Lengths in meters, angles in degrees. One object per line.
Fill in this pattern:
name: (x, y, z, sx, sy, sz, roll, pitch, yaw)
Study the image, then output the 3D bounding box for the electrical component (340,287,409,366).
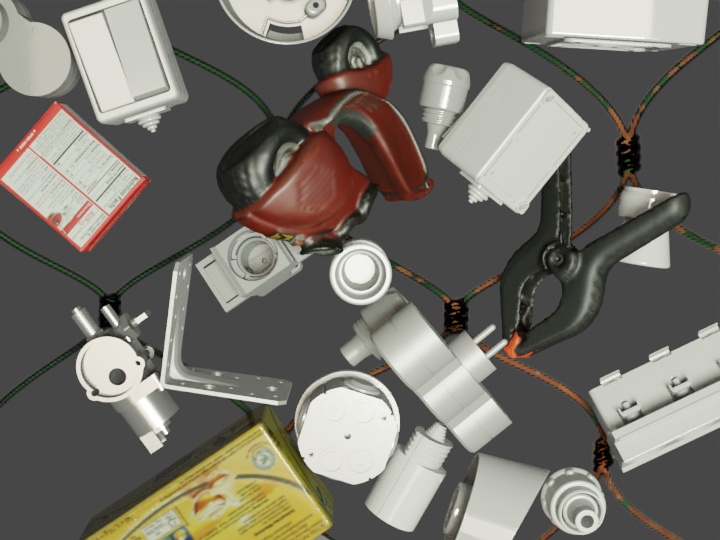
electrical component: (0.014, 0.046, 0.804, 0.062, 0.043, 0.043, -39, 96, 4)

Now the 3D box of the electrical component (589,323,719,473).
electrical component: (0.237, 0.093, 0.800, 0.121, 0.078, 0.063, -26, 67, 2)

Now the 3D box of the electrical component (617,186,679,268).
electrical component: (0.212, -0.032, 0.798, 0.045, 0.045, 0.055, 8, 96, -2)

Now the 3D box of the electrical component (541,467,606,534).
electrical component: (0.165, 0.179, 0.812, 0.048, 0.062, 0.048, 0, 96, -1)

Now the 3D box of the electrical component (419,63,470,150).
electrical component: (0.059, -0.119, 0.791, 0.035, 0.035, 0.061, 12, 99, -2)

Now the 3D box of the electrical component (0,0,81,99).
electrical component: (-0.266, -0.174, 0.758, 0.138, 0.073, 0.052, 36, 95, -5)

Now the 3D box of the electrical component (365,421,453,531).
electrical component: (0.042, 0.152, 0.817, 0.043, 0.043, 0.081, 29, 95, -4)

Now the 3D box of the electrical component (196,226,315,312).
electrical component: (-0.072, -0.008, 0.785, 0.081, 0.064, 0.042, -34, 81, 3)

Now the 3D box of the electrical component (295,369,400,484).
electrical component: (-0.009, 0.118, 0.808, 0.080, 0.051, 0.080, 0, 97, -1)

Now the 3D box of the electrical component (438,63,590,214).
electrical component: (0.104, -0.091, 0.774, 0.062, 0.061, 0.096, 31, 100, -44)

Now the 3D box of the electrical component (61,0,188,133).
electrical component: (-0.166, -0.145, 0.770, 0.062, 0.061, 0.096, -18, 97, 1)

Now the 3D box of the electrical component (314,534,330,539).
electrical component: (-0.048, 0.250, 0.818, 0.054, 0.059, 0.095, 33, 95, -4)

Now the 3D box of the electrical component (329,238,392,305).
electrical component: (0.000, 0.000, 0.792, 0.045, 0.055, 0.045, 0, 97, -1)

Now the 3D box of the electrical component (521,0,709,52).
electrical component: (0.174, -0.184, 0.748, 0.109, 0.108, 0.056, 3, 99, -1)

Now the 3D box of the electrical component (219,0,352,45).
electrical component: (-0.052, -0.207, 0.763, 0.099, 0.064, 0.099, 0, 96, -1)

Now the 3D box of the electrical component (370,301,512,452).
electrical component: (0.074, 0.069, 0.781, 0.074, 0.052, 0.138, -39, 126, 3)

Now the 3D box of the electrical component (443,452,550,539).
electrical component: (0.098, 0.185, 0.797, 0.064, 0.099, 0.099, 20, 96, 3)

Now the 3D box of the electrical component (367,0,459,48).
electrical component: (0.035, -0.197, 0.770, 0.057, 0.058, 0.078, -11, 97, -2)
